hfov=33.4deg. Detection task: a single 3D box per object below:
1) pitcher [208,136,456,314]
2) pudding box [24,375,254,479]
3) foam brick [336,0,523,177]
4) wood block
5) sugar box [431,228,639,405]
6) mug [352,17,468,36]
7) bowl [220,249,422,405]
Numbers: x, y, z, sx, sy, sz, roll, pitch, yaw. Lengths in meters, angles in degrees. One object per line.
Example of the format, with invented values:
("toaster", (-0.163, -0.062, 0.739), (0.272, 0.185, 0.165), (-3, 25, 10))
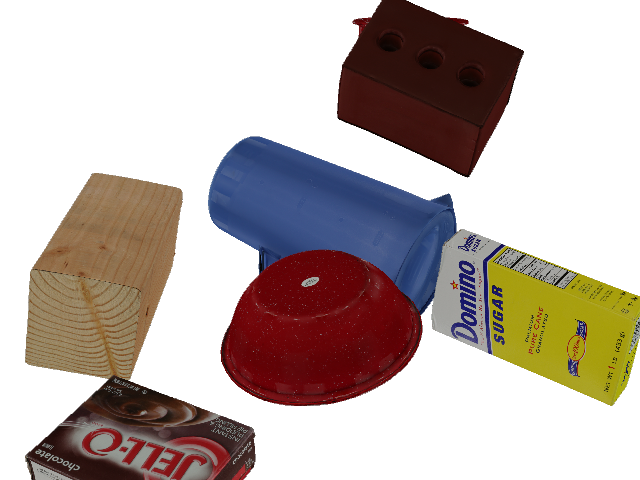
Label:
("pitcher", (0.003, -0.007, 1.081), (0.243, 0.145, 0.149), (25, 27, 25))
("pudding box", (-0.110, 0.138, 0.664), (0.114, 0.039, 0.089), (14, 33, 23))
("foam brick", (0.054, -0.078, 0.541), (0.078, 0.053, 0.051), (25, -22, 12))
("wood block", (-0.186, 0.025, 0.943), (0.090, 0.091, 0.206), (10, 25, -2))
("sugar box", (0.184, 0.064, 0.919), (0.176, 0.093, 0.048), (20, 34, 25))
("mug", (0.083, -0.139, 0.869), (0.117, 0.081, 0.093), (-8, 17, -25))
("bowl", (-0.003, 0.054, 0.830), (0.162, 0.055, 0.162), (-8, 33, 5))
